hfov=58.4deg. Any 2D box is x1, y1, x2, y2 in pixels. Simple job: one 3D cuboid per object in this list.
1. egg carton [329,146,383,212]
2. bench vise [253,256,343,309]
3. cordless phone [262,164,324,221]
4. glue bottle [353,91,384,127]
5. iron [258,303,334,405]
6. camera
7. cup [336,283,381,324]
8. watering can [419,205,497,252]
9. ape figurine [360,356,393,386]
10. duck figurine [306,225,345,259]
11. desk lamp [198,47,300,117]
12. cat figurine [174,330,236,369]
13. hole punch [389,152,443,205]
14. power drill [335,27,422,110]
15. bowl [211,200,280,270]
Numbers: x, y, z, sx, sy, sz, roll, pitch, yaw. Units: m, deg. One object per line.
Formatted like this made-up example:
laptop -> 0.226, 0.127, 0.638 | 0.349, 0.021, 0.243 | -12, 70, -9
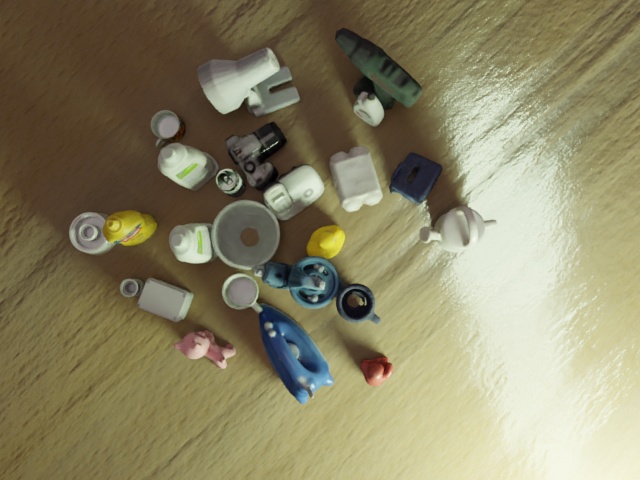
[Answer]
egg carton -> 0.085, -0.149, 1.396 | 0.107, 0.069, 0.150 | -18, 86, 1
bench vise -> -0.051, 0.101, 1.307 | 0.207, 0.220, 0.121 | -6, 86, 2
cordless phone -> -0.068, -0.121, 1.340 | 0.147, 0.185, 0.094 | -39, 85, -1
glue bottle -> 0.117, -0.320, 1.355 | 0.078, 0.173, 0.037 | 34, 88, 4
iron -> -0.078, 0.259, 1.336 | 0.118, 0.141, 0.258 | -35, 86, -1
camera -> -0.143, -0.215, 1.391 | 0.137, 0.101, 0.143 | -35, 86, -1
cup -> 0.095, 0.157, 1.361 | 0.117, 0.095, 0.092 | 38, 88, 4
watering can -> 0.319, -0.023, 1.317 | 0.173, 0.194, 0.101 | -32, 85, 0
ape figurine -> 0.132, 0.310, 1.351 | 0.078, 0.092, 0.076 | 25, 87, 4
duck figurine -> 0.013, 0.005, 1.379 | 0.104, 0.086, 0.077 | -39, 86, -1
desk lamp -> -0.165, -0.372, 1.346 | 0.203, 0.213, 0.118 | -22, 85, 0
cat figurine -> -0.273, 0.259, 1.354 | 0.127, 0.118, 0.067 | 29, 87, 4
hole punch -> 0.228, -0.149, 1.381 | 0.101, 0.091, 0.109 | 31, 88, 4
power drill -> 0.130, -0.384, 1.341 | 0.229, 0.208, 0.076 | 36, 88, 4
bowl -> -0.176, -0.011, 1.391 | 0.167, 0.075, 0.167 | 0, 86, 2
